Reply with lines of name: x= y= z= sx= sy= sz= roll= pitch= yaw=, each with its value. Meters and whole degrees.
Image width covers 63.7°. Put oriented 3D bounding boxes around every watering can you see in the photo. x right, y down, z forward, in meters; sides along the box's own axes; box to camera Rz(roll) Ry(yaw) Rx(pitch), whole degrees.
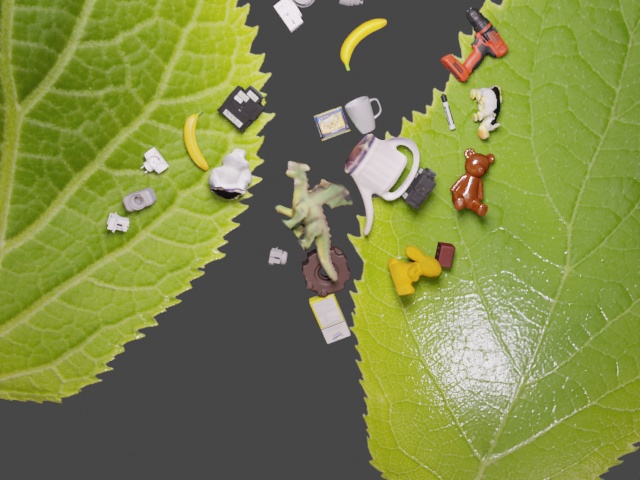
watering can: x=0.178 y=-0.201 z=1.705 sx=0.223 sy=0.105 sz=0.345 roll=33 pitch=100 yaw=-9

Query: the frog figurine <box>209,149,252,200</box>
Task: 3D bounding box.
frog figurine: x=-0.293 y=-0.219 z=1.699 sx=0.137 sy=0.120 sz=0.162 roll=1 pitch=69 yaw=6

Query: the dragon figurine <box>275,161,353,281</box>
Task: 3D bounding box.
dragon figurine: x=0.005 y=-0.087 z=1.725 sx=0.243 sy=0.122 sz=0.408 roll=-40 pitch=97 yaw=-2
